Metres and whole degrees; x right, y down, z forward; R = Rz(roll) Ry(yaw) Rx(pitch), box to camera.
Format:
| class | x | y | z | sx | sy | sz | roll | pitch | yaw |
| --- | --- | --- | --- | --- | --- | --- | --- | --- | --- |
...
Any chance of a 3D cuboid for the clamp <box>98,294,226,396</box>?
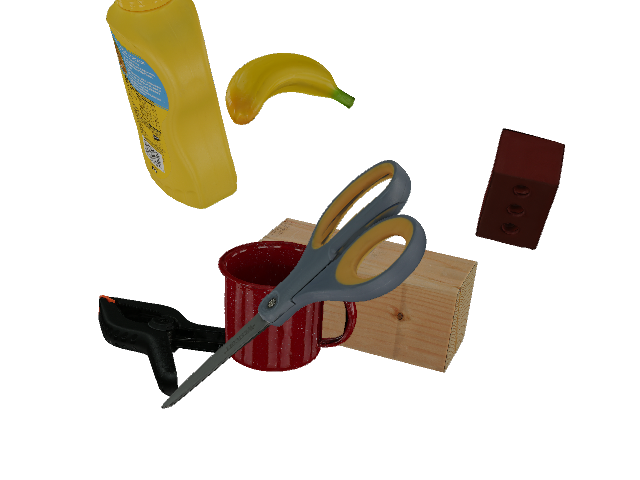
| class | x | y | z | sx | sy | sz | roll | pitch | yaw |
| --- | --- | --- | --- | --- | --- | --- | --- | --- | --- |
| clamp | -0.168 | 0.104 | 1.119 | 0.210 | 0.036 | 0.164 | 17 | 19 | 29 |

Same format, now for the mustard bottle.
| class | x | y | z | sx | sy | sz | roll | pitch | yaw |
| --- | --- | --- | --- | --- | --- | --- | --- | --- | --- |
| mustard bottle | -0.109 | -0.118 | 0.753 | 0.058 | 0.191 | 0.096 | -28 | 47 | -18 |

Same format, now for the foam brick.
| class | x | y | z | sx | sy | sz | roll | pitch | yaw |
| --- | --- | --- | --- | --- | --- | --- | --- | --- | --- |
| foam brick | 0.161 | -0.041 | 0.863 | 0.053 | 0.051 | 0.078 | 14 | -41 | 7 |

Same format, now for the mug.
| class | x | y | z | sx | sy | sz | roll | pitch | yaw |
| --- | --- | --- | --- | --- | --- | --- | --- | --- | --- |
| mug | -0.027 | 0.057 | 0.883 | 0.117 | 0.081 | 0.093 | 8 | 24 | 13 |

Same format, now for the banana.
| class | x | y | z | sx | sy | sz | roll | pitch | yaw |
| --- | --- | --- | --- | --- | --- | --- | --- | --- | --- |
| banana | -0.037 | -0.144 | 0.981 | 0.070 | 0.037 | 0.197 | 37 | 29 | 20 |

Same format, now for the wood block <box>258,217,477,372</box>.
| class | x | y | z | sx | sy | sz | roll | pitch | yaw |
| --- | --- | --- | --- | --- | --- | --- | --- | --- | --- |
| wood block | 0.042 | 0.052 | 1.076 | 0.206 | 0.091 | 0.090 | 14 | 23 | 16 |

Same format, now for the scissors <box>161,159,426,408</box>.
| class | x | y | z | sx | sy | sz | roll | pitch | yaw |
| --- | --- | --- | --- | --- | --- | --- | --- | --- | --- |
| scissors | -0.012 | 0.041 | 0.602 | 0.016 | 0.202 | 0.096 | 38 | 3 | -34 |
